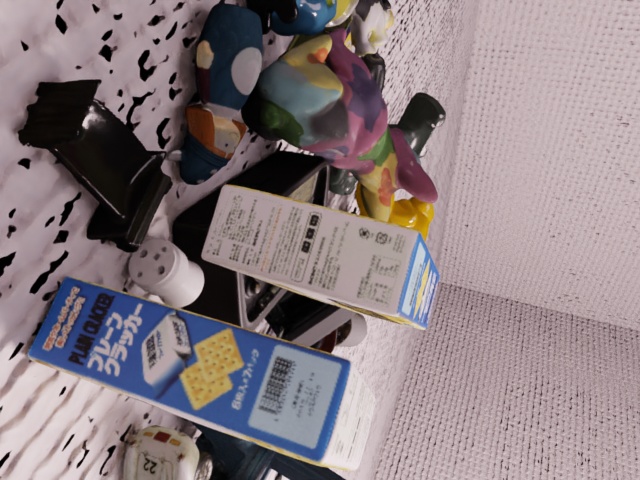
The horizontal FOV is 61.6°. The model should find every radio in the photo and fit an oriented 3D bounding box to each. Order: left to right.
[{"bbox_3d":[-0.063,-0.005,0.593,0.229,0.073,0.131,-46,144,-55],"label":"radio"}]

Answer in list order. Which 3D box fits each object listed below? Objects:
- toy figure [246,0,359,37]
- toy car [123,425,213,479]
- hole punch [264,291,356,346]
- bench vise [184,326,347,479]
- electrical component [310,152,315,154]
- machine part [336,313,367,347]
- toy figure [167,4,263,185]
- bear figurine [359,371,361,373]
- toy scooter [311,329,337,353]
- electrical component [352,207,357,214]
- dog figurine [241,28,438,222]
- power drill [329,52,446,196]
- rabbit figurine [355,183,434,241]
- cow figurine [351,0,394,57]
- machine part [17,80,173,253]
[{"bbox_3d":[-0.012,-0.261,0.557,0.180,0.082,0.089,-46,146,-55],"label":"toy figure"},{"bbox_3d":[-0.149,0.268,0.528,0.056,0.074,0.201,-50,148,-61],"label":"toy car"},{"bbox_3d":[-0.021,0.089,0.715,0.142,0.092,0.115,-36,159,-9],"label":"hole punch"},{"bbox_3d":[-0.047,0.238,0.582,0.223,0.241,0.129,-63,168,10],"label":"bench vise"},{"bbox_3d":[-0.008,-0.140,0.683,0.063,0.094,0.021,-39,-161,48],"label":"electrical component"},{"bbox_3d":[0.043,0.169,1.045,0.243,0.079,0.079,36,68,-70],"label":"machine part"},{"bbox_3d":[-0.089,-0.121,0.465,0.064,0.058,0.154,9,97,-34],"label":"toy figure"},{"bbox_3d":[-0.013,0.282,0.880,0.196,0.132,0.120,-13,111,-77],"label":"bear figurine"},{"bbox_3d":[-0.028,0.138,0.810,0.135,0.075,0.183,9,84,-50],"label":"toy scooter"},{"bbox_3d":[0.052,-0.013,1.005,0.078,0.045,0.102,-54,175,36],"label":"electrical component"},{"bbox_3d":[0.031,-0.104,0.576,0.219,0.108,0.191,53,34,-11],"label":"dog figurine"},{"bbox_3d":[0.100,-0.175,0.814,0.207,0.086,0.231,-24,148,-44],"label":"power drill"},{"bbox_3d":[0.107,-0.043,0.942,0.173,0.122,0.162,59,47,-37],"label":"rabbit figurine"},{"bbox_3d":[0.062,-0.327,0.768,0.167,0.068,0.098,-58,148,-49],"label":"cow figurine"},{"bbox_3d":[-0.145,-0.048,0.370,0.084,0.039,0.138,-63,160,-23],"label":"machine part"}]
